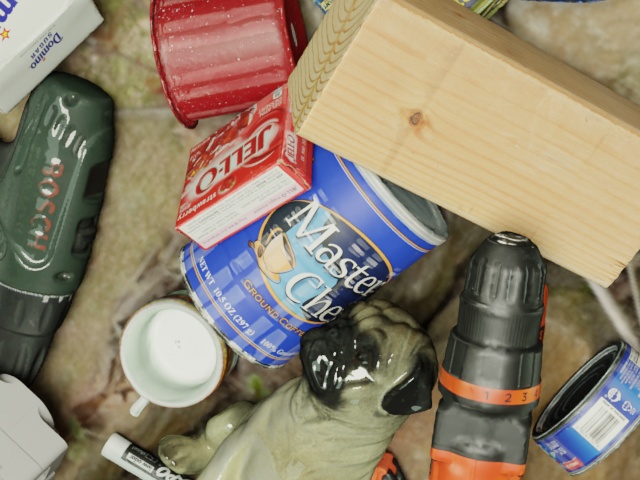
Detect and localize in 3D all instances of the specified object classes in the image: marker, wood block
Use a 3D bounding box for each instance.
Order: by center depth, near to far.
[{"bbox_3d":[0.095,-0.067,0.606,0.206,0.090,0.091,25,113,-16],"label":"wood block"},{"bbox_3d":[-0.104,0.179,0.776,0.121,0.020,0.020,30,105,7],"label":"marker"}]

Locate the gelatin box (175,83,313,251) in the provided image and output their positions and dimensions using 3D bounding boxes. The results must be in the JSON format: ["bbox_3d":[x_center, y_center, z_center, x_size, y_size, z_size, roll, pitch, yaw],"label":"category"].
[{"bbox_3d":[-0.044,-0.045,0.645,0.089,0.073,0.030,-30,127,30],"label":"gelatin box"}]

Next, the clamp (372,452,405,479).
[{"bbox_3d":[0.017,0.247,0.750,0.165,0.036,0.210,5,104,12],"label":"clamp"}]

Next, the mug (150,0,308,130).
[{"bbox_3d":[-0.054,-0.133,0.681,0.081,0.093,0.117,-9,61,10],"label":"mug"}]

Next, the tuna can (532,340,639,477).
[{"bbox_3d":[0.171,0.103,0.662,0.034,0.086,0.086,42,106,5],"label":"tuna can"}]

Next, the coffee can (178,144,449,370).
[{"bbox_3d":[-0.004,0.001,0.677,0.140,0.102,0.103,-39,89,17],"label":"coffee can"}]

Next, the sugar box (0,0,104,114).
[{"bbox_3d":[-0.236,-0.172,0.698,0.176,0.048,0.093,40,81,20],"label":"sugar box"}]

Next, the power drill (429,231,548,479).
[{"bbox_3d":[0.100,0.072,0.621,0.057,0.187,0.184,11,103,12],"label":"power drill"}]

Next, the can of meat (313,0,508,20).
[{"bbox_3d":[0.057,-0.153,0.660,0.102,0.057,0.084,-42,86,17],"label":"can of meat"}]

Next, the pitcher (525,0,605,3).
[{"bbox_3d":[0.176,-0.197,0.556,0.242,0.149,0.145,5,96,-15],"label":"pitcher"}]
